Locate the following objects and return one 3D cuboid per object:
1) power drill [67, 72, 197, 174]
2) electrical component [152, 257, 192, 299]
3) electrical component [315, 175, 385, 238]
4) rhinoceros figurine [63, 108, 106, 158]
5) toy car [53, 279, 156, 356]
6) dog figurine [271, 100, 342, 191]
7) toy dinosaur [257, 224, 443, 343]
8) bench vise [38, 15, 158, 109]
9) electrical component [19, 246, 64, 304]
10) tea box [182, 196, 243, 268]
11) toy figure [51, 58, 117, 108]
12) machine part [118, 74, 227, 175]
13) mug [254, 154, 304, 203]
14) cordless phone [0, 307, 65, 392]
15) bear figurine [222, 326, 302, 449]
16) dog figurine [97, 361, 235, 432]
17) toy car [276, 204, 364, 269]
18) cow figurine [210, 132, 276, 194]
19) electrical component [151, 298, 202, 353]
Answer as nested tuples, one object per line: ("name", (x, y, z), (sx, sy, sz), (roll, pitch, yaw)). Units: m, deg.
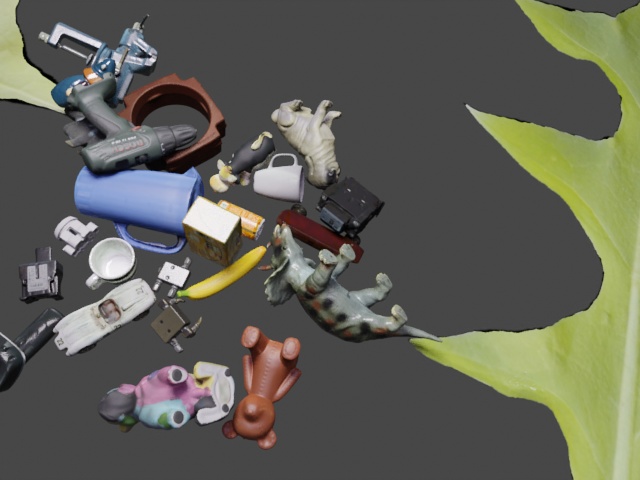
("power drill", (-0.402, -0.242, 1.112), (0.232, 0.086, 0.207), (-33, 84, -26))
("electrical component", (-0.307, 0.073, 1.121), (0.063, 0.021, 0.094), (23, 69, 2))
("electrical component", (0.060, -0.071, 1.179), (0.115, 0.058, 0.134), (37, 47, 13))
("rhinoceros figurine", (-0.493, -0.232, 1.172), (0.190, 0.073, 0.112), (35, 82, 20))
("toy car", (-0.423, 0.151, 1.058), (0.202, 0.056, 0.073), (-32, 77, -18))
("dog figurine", (-0.035, -0.211, 1.233), (0.173, 0.121, 0.190), (4, 85, 29))
("toy dinosaur", (0.041, 0.131, 1.091), (0.405, 0.192, 0.131), (43, 31, -5))
("bench vise", (-0.503, -0.427, 1.222), (0.240, 0.129, 0.223), (22, 87, -18))
("electrical component", (-0.558, 0.065, 1.079), (0.075, 0.047, 0.119), (-4, 72, -9))
("tea box", (-0.213, -0.011, 1.086), (0.098, 0.169, 0.068), (27, 70, 1))
("toy figure", (-0.496, -0.335, 1.144), (0.154, 0.057, 0.064), (-26, 59, 6))
("machine part", (-0.329, -0.256, 1.209), (0.201, 0.087, 0.201), (-33, 77, -19))
("mug", (-0.092, -0.136, 1.192), (0.107, 0.081, 0.109), (1, 95, 4))
("cordless phone", (-0.599, 0.180, 1.024), (0.147, 0.088, 0.184), (34, 58, 7))
("bear figurine", (-0.113, 0.281, 1.015), (0.120, 0.131, 0.196), (16, 62, 13))
("dog figurine", (-0.287, 0.293, 0.981), (0.191, 0.219, 0.108), (11, 64, -49))
("toy car", (-0.002, -0.004, 1.173), (0.202, 0.053, 0.089), (27, 48, 2))
("cow figurine", (-0.171, -0.169, 1.191), (0.167, 0.098, 0.068), (-42, 86, -19))
("electrical component", (-0.289, 0.165, 1.080), (0.102, 0.045, 0.078), (41, 98, 11))
